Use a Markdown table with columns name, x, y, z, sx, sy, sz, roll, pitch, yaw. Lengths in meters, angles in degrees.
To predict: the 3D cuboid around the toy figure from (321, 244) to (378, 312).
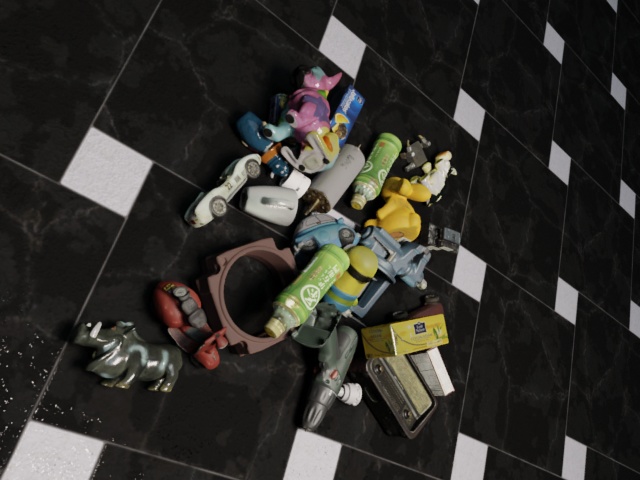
| name | x | y | z | sx | sy | sz | roll | pitch | yaw |
| --- | --- | --- | --- | --- | --- | --- | --- | --- | --- |
| toy figure | 0.057 | 0.092 | 1.143 | 0.082 | 0.089 | 0.180 | 8 | 116 | -54 |

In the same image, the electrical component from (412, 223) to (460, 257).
| name | x | y | z | sx | sy | sz | roll | pitch | yaw |
| --- | --- | --- | --- | --- | --- | --- | --- | --- | --- |
| electrical component | 0.282 | 0.003 | 1.349 | 0.115 | 0.134 | 0.058 | 16 | 72 | -36 |

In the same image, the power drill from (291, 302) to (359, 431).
| name | x | y | z | sx | sy | sz | roll | pitch | yaw |
| --- | --- | --- | --- | --- | --- | --- | --- | --- | --- |
| power drill | 0.007 | 0.242 | 1.081 | 0.232 | 0.086 | 0.207 | -57 | 141 | -37 |

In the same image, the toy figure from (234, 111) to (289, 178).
| name | x | y | z | sx | sy | sz | roll | pitch | yaw |
| --- | --- | --- | --- | --- | --- | --- | --- | --- | --- |
| toy figure | -0.116 | -0.201 | 1.140 | 0.154 | 0.064 | 0.058 | 51 | 48 | -16 |

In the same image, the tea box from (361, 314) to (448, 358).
| name | x | y | z | sx | sy | sz | roll | pitch | yaw |
| --- | --- | --- | --- | --- | --- | --- | --- | --- | --- |
| tea box | 0.184 | 0.207 | 1.162 | 0.169 | 0.098 | 0.068 | -4 | 80 | -40 |

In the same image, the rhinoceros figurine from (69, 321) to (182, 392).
| name | x | y | z | sx | sy | sz | roll | pitch | yaw |
| --- | --- | --- | --- | --- | --- | --- | --- | --- | --- |
| rhinoceros figurine | -0.319 | 0.192 | 0.895 | 0.190 | 0.073 | 0.112 | 25 | 67 | -31 |

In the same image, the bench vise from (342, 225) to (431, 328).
| name | x | y | z | sx | sy | sz | roll | pitch | yaw |
| --- | --- | --- | --- | --- | --- | --- | --- | --- | --- |
| bench vise | 0.139 | 0.089 | 1.237 | 0.240 | 0.129 | 0.223 | -53 | 128 | -8 |

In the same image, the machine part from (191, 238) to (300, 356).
| name | x | y | z | sx | sy | sz | roll | pitch | yaw |
| --- | --- | --- | --- | --- | --- | --- | --- | --- | --- |
| machine part | -0.130 | 0.107 | 1.048 | 0.201 | 0.087 | 0.201 | -20 | 93 | -37 |

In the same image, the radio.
| name | x | y | z | sx | sy | sz | roll | pitch | yaw |
| --- | --- | --- | --- | --- | --- | --- | --- | --- | --- |
| radio | 0.164 | 0.329 | 1.224 | 0.131 | 0.073 | 0.229 | -41 | 104 | -38 |

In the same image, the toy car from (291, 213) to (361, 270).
| name | x | y | z | sx | sy | sz | roll | pitch | yaw |
| --- | --- | --- | --- | --- | --- | --- | --- | --- | --- |
| toy car | -0.002 | -0.004 | 1.168 | 0.162 | 0.109 | 0.103 | -11 | 61 | -26 |

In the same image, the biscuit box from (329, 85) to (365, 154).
| name | x | y | z | sx | sy | sz | roll | pitch | yaw |
| --- | --- | --- | --- | --- | --- | --- | --- | --- | --- |
| biscuit box | 0.040 | -0.277 | 1.264 | 0.059 | 0.063 | 0.203 | 41 | 53 | -25 |

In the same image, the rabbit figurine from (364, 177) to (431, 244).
| name | x | y | z | sx | sy | sz | roll | pitch | yaw |
| --- | --- | --- | --- | --- | --- | --- | --- | --- | --- |
| rabbit figurine | 0.183 | -0.086 | 1.301 | 0.122 | 0.162 | 0.173 | 14 | 54 | -21 |

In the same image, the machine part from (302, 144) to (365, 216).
| name | x | y | z | sx | sy | sz | roll | pitch | yaw |
| --- | --- | --- | --- | --- | --- | --- | --- | --- | --- |
| machine part | 0.033 | -0.142 | 1.229 | 0.079 | 0.079 | 0.243 | 49 | 57 | -18 |

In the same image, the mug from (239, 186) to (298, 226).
| name | x | y | z | sx | sy | sz | roll | pitch | yaw |
| --- | --- | --- | --- | --- | --- | --- | --- | --- | --- |
| mug | -0.105 | -0.073 | 1.099 | 0.107 | 0.110 | 0.080 | 8 | 95 | -26 |

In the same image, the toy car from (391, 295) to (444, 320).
| name | x | y | z | sx | sy | sz | roll | pitch | yaw |
| --- | --- | --- | --- | --- | --- | --- | --- | --- | --- |
| toy car | 0.238 | 0.200 | 1.323 | 0.202 | 0.053 | 0.089 | -18 | 101 | -42 |

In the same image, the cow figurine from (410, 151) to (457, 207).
| name | x | y | z | sx | sy | sz | roll | pitch | yaw |
| --- | --- | --- | --- | --- | --- | --- | --- | --- | --- |
| cow figurine | 0.320 | -0.168 | 1.456 | 0.167 | 0.068 | 0.098 | -45 | 113 | -31 |

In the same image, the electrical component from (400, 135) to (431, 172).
| name | x | y | z | sx | sy | sz | roll | pitch | yaw |
| --- | --- | --- | --- | --- | --- | --- | --- | --- | --- |
| electrical component | 0.255 | -0.234 | 1.437 | 0.102 | 0.045 | 0.078 | -27 | 95 | -38 |

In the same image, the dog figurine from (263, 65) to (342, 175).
| name | x | y | z | sx | sy | sz | roll | pitch | yaw |
| --- | --- | --- | --- | --- | --- | --- | --- | --- | --- |
| dog figurine | -0.008 | -0.266 | 1.138 | 0.191 | 0.108 | 0.219 | 46 | 51 | -17 |

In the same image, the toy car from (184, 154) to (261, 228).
| name | x | y | z | sx | sy | sz | roll | pitch | yaw |
| --- | --- | --- | --- | --- | --- | --- | --- | --- | --- |
| toy car | -0.187 | -0.101 | 1.057 | 0.056 | 0.073 | 0.202 | 48 | 56 | -20 |

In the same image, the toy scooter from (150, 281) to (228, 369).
| name | x | y | z | sx | sy | sz | roll | pitch | yaw |
| --- | --- | --- | --- | --- | --- | --- | --- | --- | --- |
| toy scooter | -0.219 | 0.147 | 0.941 | 0.075 | 0.135 | 0.183 | -36 | 101 | -35 |
